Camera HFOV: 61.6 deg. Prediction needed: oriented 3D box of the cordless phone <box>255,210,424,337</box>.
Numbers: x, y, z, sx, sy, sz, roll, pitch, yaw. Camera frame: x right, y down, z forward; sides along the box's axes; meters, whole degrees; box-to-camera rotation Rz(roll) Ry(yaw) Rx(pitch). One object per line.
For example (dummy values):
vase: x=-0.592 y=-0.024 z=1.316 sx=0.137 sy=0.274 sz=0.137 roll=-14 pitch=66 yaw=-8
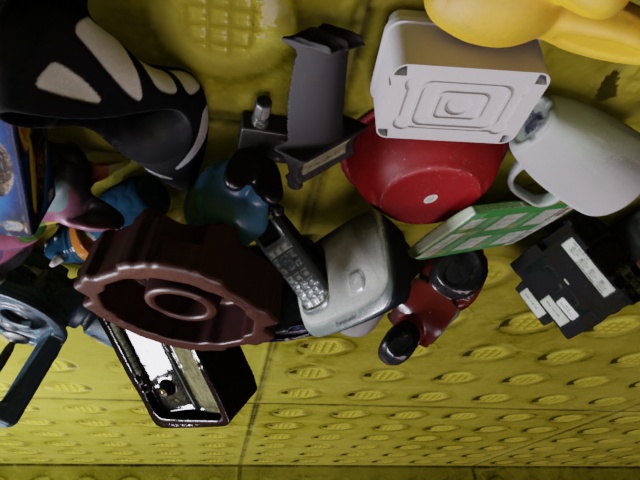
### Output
cordless phone: x=-0.001 y=-0.002 z=0.538 sx=0.184 sy=0.089 sz=0.146 roll=51 pitch=137 yaw=-6

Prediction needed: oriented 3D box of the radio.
radio: x=-0.179 y=0.106 z=0.631 sx=0.131 sy=0.073 sz=0.229 roll=-16 pitch=102 yaw=30

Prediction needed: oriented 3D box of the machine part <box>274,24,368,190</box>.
machine part: x=0.002 y=-0.103 z=0.425 sx=0.084 sy=0.039 sz=0.138 roll=-30 pitch=149 yaw=-21

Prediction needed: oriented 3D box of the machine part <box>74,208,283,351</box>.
machine part: x=-0.121 y=0.044 z=0.482 sx=0.179 sy=0.056 sz=0.179 roll=6 pitch=147 yaw=4

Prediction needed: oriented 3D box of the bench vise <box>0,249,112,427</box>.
bench vise: x=-0.327 y=0.117 z=0.631 sx=0.129 sy=0.241 sz=0.223 roll=-21 pitch=128 yaw=37

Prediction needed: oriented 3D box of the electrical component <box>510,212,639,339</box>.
electrical component: x=0.293 y=0.045 z=0.627 sx=0.058 sy=0.115 sz=0.134 roll=-20 pitch=159 yaw=-29

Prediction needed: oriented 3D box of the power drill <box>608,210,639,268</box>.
power drill: x=0.442 y=0.006 z=0.608 sx=0.207 sy=0.086 sz=0.232 roll=16 pitch=147 yaw=-33

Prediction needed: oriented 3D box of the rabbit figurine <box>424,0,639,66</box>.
rabbit figurine: x=0.143 y=-0.167 z=0.302 sx=0.162 sy=0.122 sz=0.173 roll=10 pitch=163 yaw=-36

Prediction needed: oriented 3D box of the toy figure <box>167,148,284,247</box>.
toy figure: x=-0.096 y=-0.021 z=0.513 sx=0.082 sy=0.089 sz=0.180 roll=43 pitch=134 yaw=-6

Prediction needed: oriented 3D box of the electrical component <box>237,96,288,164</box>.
electrical component: x=-0.041 y=-0.090 z=0.483 sx=0.063 sy=0.021 sz=0.094 roll=7 pitch=148 yaw=-14

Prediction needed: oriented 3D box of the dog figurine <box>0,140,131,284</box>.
dog figurine: x=-0.282 y=-0.025 z=0.506 sx=0.219 sy=0.108 sz=0.191 roll=-4 pitch=148 yaw=0

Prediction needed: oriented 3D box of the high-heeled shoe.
high-heeled shoe: x=-0.140 y=-0.072 z=0.389 sx=0.086 sy=0.145 sz=0.248 roll=-5 pitch=147 yaw=8

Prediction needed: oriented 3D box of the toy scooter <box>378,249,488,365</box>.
toy scooter: x=0.139 y=0.084 z=0.683 sx=0.075 sy=0.184 sz=0.135 roll=40 pitch=174 yaw=14

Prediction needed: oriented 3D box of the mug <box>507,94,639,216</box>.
mug: x=0.212 y=-0.075 z=0.473 sx=0.107 sy=0.081 sz=0.109 roll=27 pitch=147 yaw=-21

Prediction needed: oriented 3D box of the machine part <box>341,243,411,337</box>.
machine part: x=0.060 y=0.061 z=0.687 sx=0.079 sy=0.079 sz=0.243 roll=4 pitch=148 yaw=-8

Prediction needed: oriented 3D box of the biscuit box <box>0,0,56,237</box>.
biscuit box: x=-0.221 y=-0.100 z=0.349 sx=0.059 sy=0.063 sz=0.202 roll=3 pitch=125 yaw=-10

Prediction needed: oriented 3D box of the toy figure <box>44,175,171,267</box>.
toy figure: x=-0.221 y=-0.012 z=0.550 sx=0.154 sy=0.064 sz=0.057 roll=-27 pitch=116 yaw=25

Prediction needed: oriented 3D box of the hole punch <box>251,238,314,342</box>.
hole punch: x=-0.040 y=0.070 z=0.671 sx=0.142 sy=0.116 sz=0.092 roll=-9 pitch=156 yaw=13
